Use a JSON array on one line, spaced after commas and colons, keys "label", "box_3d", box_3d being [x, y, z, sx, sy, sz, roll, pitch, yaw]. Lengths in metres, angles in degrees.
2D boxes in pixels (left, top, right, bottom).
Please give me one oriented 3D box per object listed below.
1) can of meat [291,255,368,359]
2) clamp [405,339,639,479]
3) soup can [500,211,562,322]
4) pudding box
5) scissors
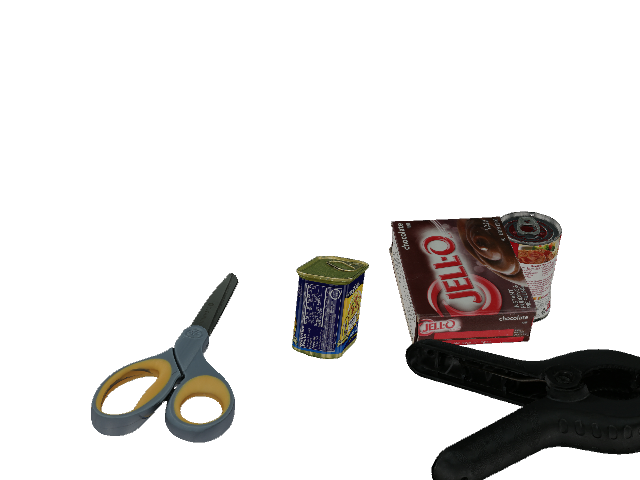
[{"label": "can of meat", "box_3d": [0.009, 0.067, 1.086, 0.057, 0.084, 0.102, 9, 11, 15]}, {"label": "clamp", "box_3d": [0.133, 0.099, 0.610, 0.171, 0.039, 0.120, -1, 36, 7]}, {"label": "soup can", "box_3d": [0.219, 0.029, 1.146, 0.068, 0.102, 0.068, 0, 30, 0]}, {"label": "pudding box", "box_3d": [0.105, 0.030, 0.816, 0.090, 0.039, 0.113, -2, 38, -7]}, {"label": "scissors", "box_3d": [-0.072, 0.077, 0.714, 0.096, 0.016, 0.201, 17, 30, 23]}]
